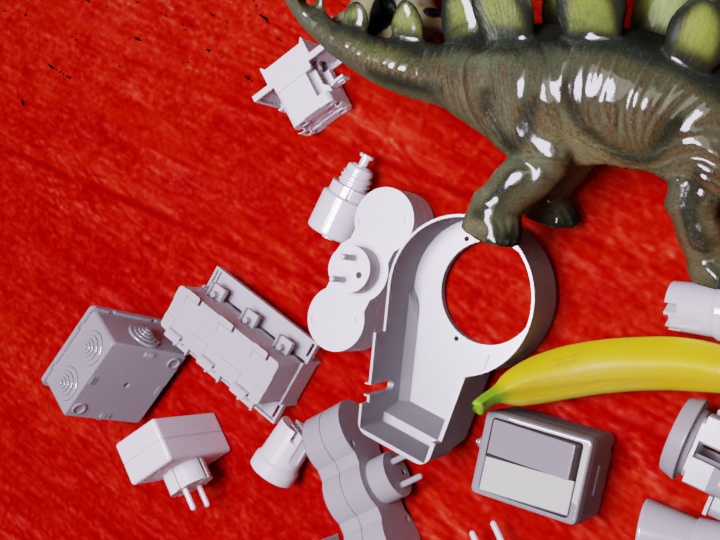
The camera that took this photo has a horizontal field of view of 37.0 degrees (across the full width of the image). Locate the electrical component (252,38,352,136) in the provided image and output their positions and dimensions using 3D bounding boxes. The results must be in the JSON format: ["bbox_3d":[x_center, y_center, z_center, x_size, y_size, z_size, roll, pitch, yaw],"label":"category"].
[{"bbox_3d":[-0.042,-0.149,0.887,0.081,0.042,0.063,-33,74,24],"label":"electrical component"}]

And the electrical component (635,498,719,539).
[{"bbox_3d":[0.221,0.182,0.720,0.065,0.044,0.044,8,91,25],"label":"electrical component"}]

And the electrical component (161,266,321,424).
[{"bbox_3d":[-0.102,0.061,0.896,0.121,0.063,0.078,36,104,26],"label":"electrical component"}]

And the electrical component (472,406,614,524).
[{"bbox_3d":[0.123,0.136,0.766,0.096,0.061,0.061,13,93,29],"label":"electrical component"}]

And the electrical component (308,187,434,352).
[{"bbox_3d":[0.000,0.000,0.836,0.052,0.074,0.138,32,102,27],"label":"electrical component"}]

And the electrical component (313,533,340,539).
[{"bbox_3d":[-0.022,0.251,0.851,0.081,0.042,0.063,27,102,28],"label":"electrical component"}]

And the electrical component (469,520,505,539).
[{"bbox_3d":[0.105,0.222,0.780,0.077,0.044,0.079,-32,72,24],"label":"electrical component"}]

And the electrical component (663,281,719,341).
[{"bbox_3d":[0.233,0.027,0.724,0.046,0.040,0.040,7,91,35],"label":"electrical component"}]

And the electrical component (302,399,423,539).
[{"bbox_3d":[0.015,0.164,0.830,0.074,0.052,0.138,-31,73,24],"label":"electrical component"}]

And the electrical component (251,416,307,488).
[{"bbox_3d":[-0.061,0.148,0.882,0.040,0.040,0.046,37,99,26],"label":"electrical component"}]

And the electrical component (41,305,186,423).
[{"bbox_3d":[-0.212,0.085,0.937,0.099,0.100,0.048,-53,52,16],"label":"electrical component"}]

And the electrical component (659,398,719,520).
[{"bbox_3d":[0.234,0.119,0.707,0.057,0.058,0.078,24,99,26],"label":"electrical component"}]

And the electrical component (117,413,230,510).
[{"bbox_3d":[-0.149,0.166,0.904,0.047,0.083,0.075,-35,71,23],"label":"electrical component"}]

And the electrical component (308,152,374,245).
[{"bbox_3d":[-0.011,-0.057,0.864,0.040,0.040,0.078,32,102,27],"label":"electrical component"}]
